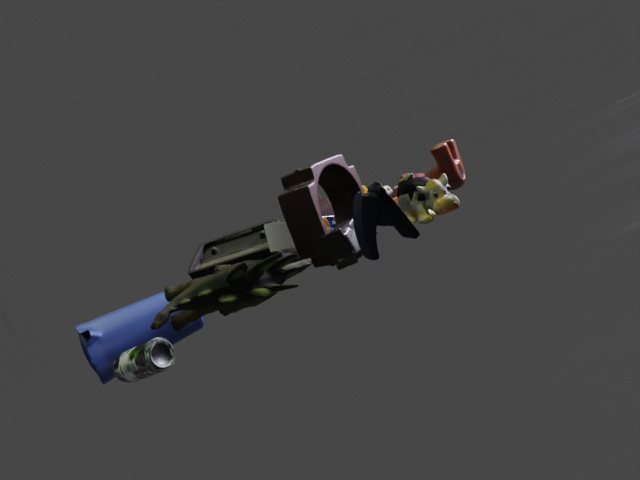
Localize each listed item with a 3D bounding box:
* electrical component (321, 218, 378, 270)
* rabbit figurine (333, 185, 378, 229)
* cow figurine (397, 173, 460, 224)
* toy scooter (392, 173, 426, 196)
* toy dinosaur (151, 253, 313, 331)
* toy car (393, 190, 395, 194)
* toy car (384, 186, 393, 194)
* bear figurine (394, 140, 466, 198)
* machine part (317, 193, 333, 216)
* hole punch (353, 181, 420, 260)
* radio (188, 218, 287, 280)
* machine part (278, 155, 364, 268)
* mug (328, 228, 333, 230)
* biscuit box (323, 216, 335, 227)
[{"bbox_3d":[0.060,-0.002,0.996,0.048,0.074,0.119,-25,8,34],"label":"electrical component"},{"bbox_3d":[0.109,-0.075,1.360,0.162,0.121,0.173,-35,7,-26],"label":"rabbit figurine"},{"bbox_3d":[0.193,-0.082,0.974,0.068,0.098,0.167,-22,2,-14],"label":"cow figurine"},{"bbox_3d":[0.261,-0.138,1.507,0.184,0.075,0.135,-32,5,-27],"label":"toy scooter"},{"bbox_3d":[-0.140,0.087,1.072,0.199,0.105,0.471,-16,4,34],"label":"toy dinosaur"},{"bbox_3d":[0.175,-0.087,1.585,0.202,0.053,0.089,-30,-11,-27],"label":"toy car"},{"bbox_3d":[0.150,-0.097,1.702,0.201,0.056,0.073,-46,-14,33],"label":"toy car"},{"bbox_3d":[0.259,-0.155,1.349,0.196,0.131,0.120,-18,6,33],"label":"bear figurine"},{"bbox_3d":[-0.007,-0.063,1.718,0.056,0.179,0.179,-33,5,-29],"label":"machine part"},{"bbox_3d":[0.091,-0.030,0.899,0.092,0.115,0.142,-36,3,1],"label":"hole punch"},{"bbox_3d":[-0.187,0.035,1.272,0.230,0.073,0.131,-17,32,12],"label":"radio"},{"bbox_3d":[0.015,-0.059,1.081,0.087,0.201,0.201,-13,11,35],"label":"machine part"},{"bbox_3d":[-0.003,-0.004,1.353,0.107,0.109,0.081,-14,-4,-4],"label":"mug"},{"bbox_3d":[0.009,-0.032,1.474,0.202,0.062,0.059,-7,-4,-38],"label":"biscuit box"}]
